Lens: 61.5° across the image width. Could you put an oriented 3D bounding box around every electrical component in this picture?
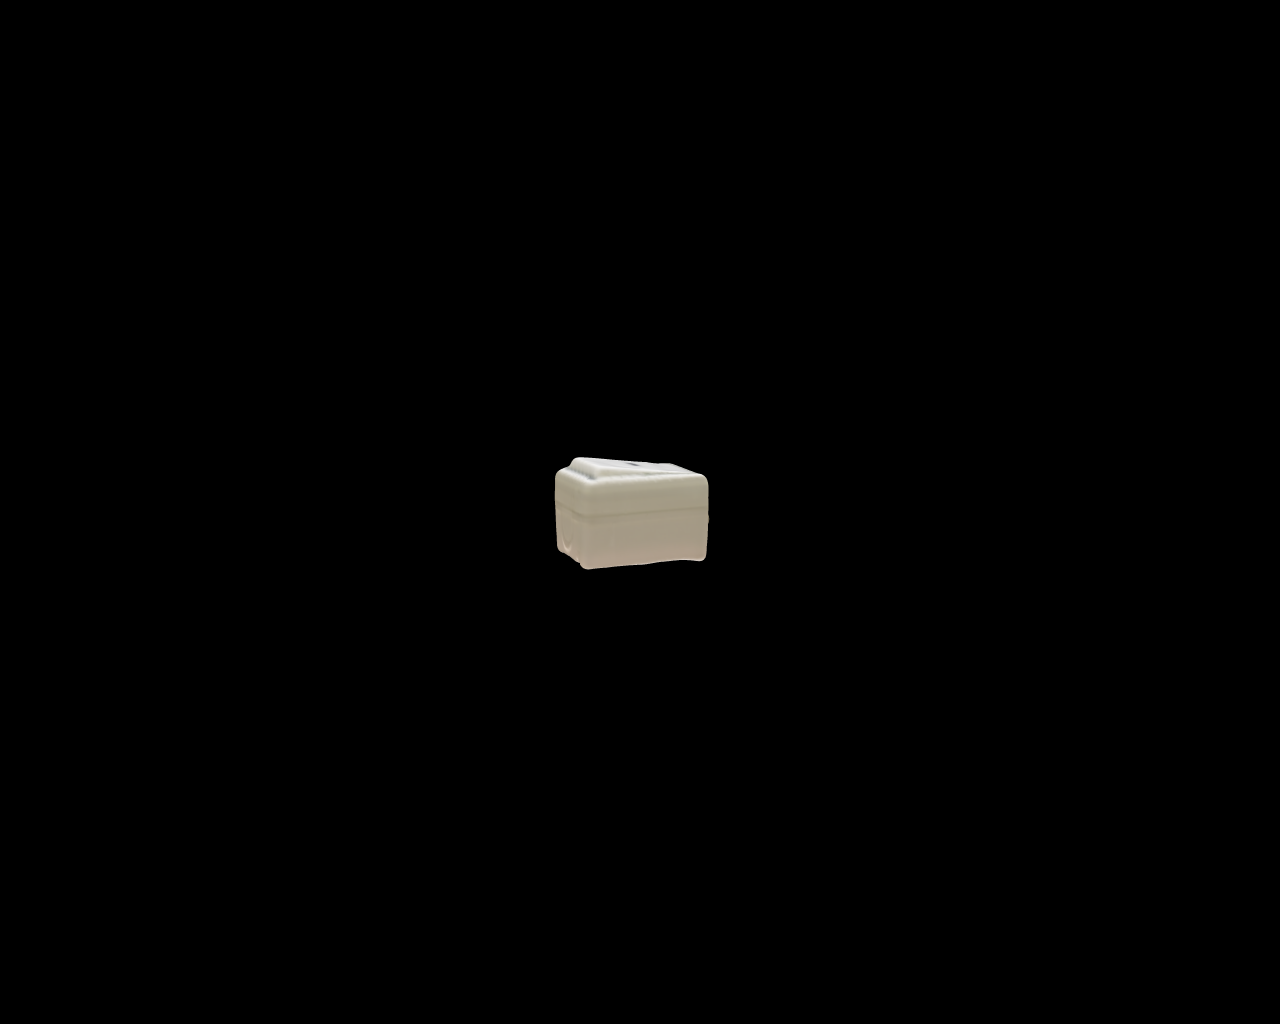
[{"bbox_3d":[0.001,-0.003,0.650,0.096,0.061,0.062,-4,12,-20],"label":"electrical component"}]
